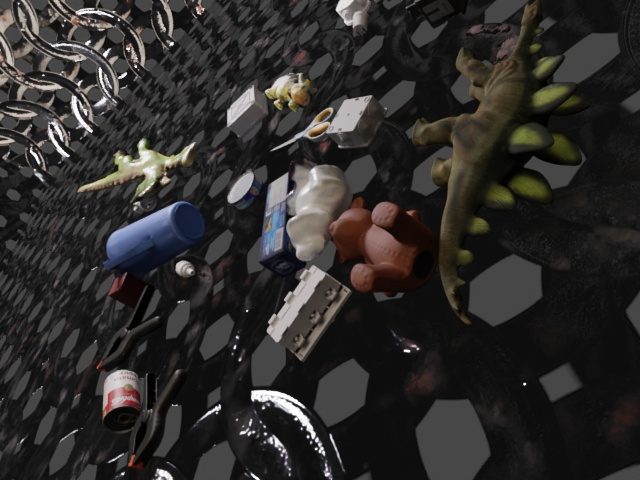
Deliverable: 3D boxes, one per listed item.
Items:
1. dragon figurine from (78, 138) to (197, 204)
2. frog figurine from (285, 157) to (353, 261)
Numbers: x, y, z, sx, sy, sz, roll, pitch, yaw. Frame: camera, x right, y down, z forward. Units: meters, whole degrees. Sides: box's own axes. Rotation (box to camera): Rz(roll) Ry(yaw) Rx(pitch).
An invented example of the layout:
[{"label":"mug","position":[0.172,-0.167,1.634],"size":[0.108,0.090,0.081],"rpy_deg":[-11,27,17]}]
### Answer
[{"label":"dragon figurine","position":[-0.555,-0.193,1.577],"size":[0.411,0.120,0.247],"rpy_deg":[-31,37,-3]},{"label":"frog figurine","position":[0.003,-0.042,0.828],"size":[0.122,0.135,0.163],"rpy_deg":[13,34,-28]}]
